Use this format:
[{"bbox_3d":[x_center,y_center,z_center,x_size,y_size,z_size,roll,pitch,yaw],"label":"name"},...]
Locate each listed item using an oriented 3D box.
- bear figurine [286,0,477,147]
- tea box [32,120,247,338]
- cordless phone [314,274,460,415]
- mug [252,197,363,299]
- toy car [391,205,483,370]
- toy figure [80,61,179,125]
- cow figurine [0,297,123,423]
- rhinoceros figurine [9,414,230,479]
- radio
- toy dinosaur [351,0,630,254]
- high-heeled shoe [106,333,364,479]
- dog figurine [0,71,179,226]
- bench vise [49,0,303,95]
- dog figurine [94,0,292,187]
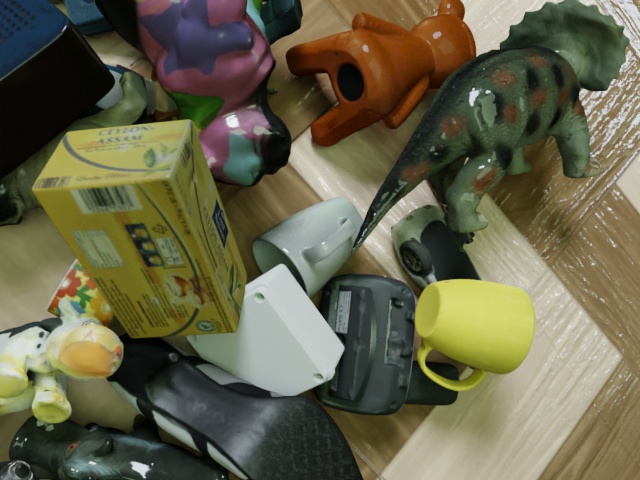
[{"bbox_3d":[0.082,-0.192,0.594,0.196,0.132,0.120,-32,107,-38],"label":"bear figurine"},{"bbox_3d":[-0.123,0.000,0.410,0.098,0.169,0.068,-3,46,6],"label":"tea box"},{"bbox_3d":[0.088,0.116,0.586,0.184,0.089,0.146,11,80,-29],"label":"cordless phone"},{"bbox_3d":[-0.001,-0.002,0.546,0.107,0.109,0.081,-41,94,-30],"label":"mug"},{"bbox_3d":[0.153,0.055,0.615,0.073,0.056,0.201,-33,97,-24],"label":"toy car"},{"bbox_3d":[-0.176,-0.137,0.524,0.154,0.058,0.064,-4,119,-20],"label":"toy figure"},{"bbox_3d":[-0.229,0.098,0.441,0.167,0.098,0.068,-24,121,9],"label":"cow figurine"},{"bbox_3d":[-0.168,0.200,0.464,0.190,0.112,0.073,17,85,4],"label":"rhinoceros figurine"},{"bbox_3d":[-0.290,-0.155,0.425,0.230,0.073,0.131,36,75,21],"label":"radio"},{"bbox_3d":[0.186,-0.133,0.558,0.405,0.131,0.192,-26,116,-32],"label":"toy dinosaur"},{"bbox_3d":[-0.084,0.166,0.488,0.248,0.145,0.086,43,55,-14],"label":"high-heeled shoe"},{"bbox_3d":[-0.216,-0.044,0.497,0.191,0.121,0.172,-18,132,14],"label":"dog figurine"},{"bbox_3d":[-0.143,-0.238,0.513,0.241,0.129,0.223,-10,105,5],"label":"bench vise"},{"bbox_3d":[-0.107,-0.137,0.435,0.192,0.108,0.219,12,112,-7],"label":"dog figurine"}]
